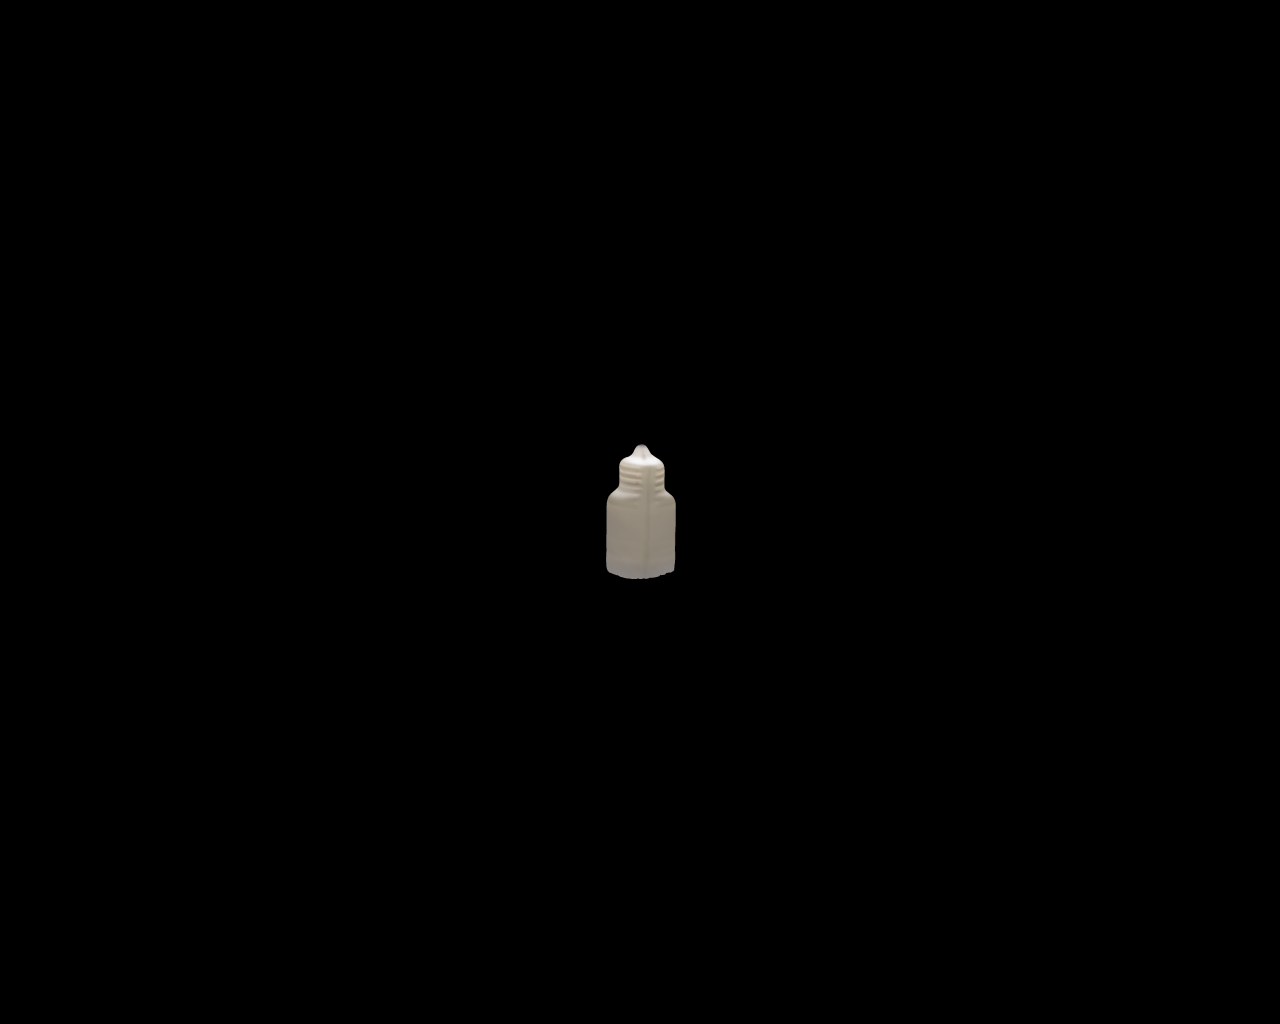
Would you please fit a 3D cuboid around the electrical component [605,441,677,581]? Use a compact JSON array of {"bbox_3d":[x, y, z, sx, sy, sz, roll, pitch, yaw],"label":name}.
[{"bbox_3d":[0.001,-0.003,0.650,0.043,0.080,0.043,0,11,0],"label":"electrical component"}]
